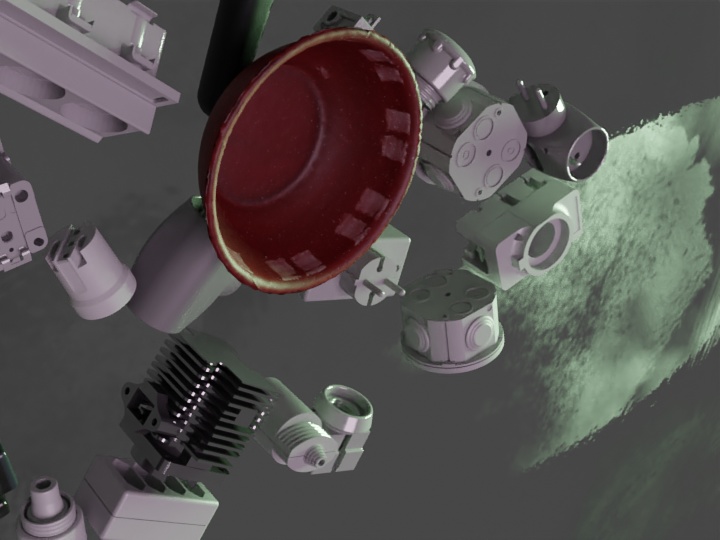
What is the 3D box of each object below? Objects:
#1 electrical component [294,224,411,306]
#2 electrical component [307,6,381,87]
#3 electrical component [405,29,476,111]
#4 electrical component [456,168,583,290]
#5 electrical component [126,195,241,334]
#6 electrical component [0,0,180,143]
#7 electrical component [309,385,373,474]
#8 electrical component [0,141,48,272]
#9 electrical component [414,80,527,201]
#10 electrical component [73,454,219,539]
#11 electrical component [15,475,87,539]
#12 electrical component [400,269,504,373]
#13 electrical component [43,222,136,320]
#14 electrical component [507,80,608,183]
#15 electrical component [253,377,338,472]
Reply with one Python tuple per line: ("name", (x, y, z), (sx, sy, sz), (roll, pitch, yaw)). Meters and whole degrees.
("electrical component", (0.000, 0.000, 0.747), (0.083, 0.076, 0.047), (-2, 117, -40))
("electrical component", (-0.006, -0.129, 0.681), (0.066, 0.048, 0.055), (-51, 130, -3))
("electrical component", (0.044, -0.128, 0.727), (0.062, 0.048, 0.048), (-47, 137, 3))
("electrical component", (0.131, -0.032, 0.855), (0.089, 0.056, 0.050), (-34, 134, -20))
("electrical component", (-0.099, -0.002, 0.680), (0.077, 0.043, 0.079), (-52, 156, 16))
("electrical component", (-0.158, -0.119, 0.536), (0.121, 0.079, 0.063), (28, 67, -47))
("electrical component", (-0.020, 0.123, 0.832), (0.066, 0.048, 0.055), (3, 121, -42))
("electrical component", (-0.196, -0.034, 0.562), (0.042, 0.064, 0.081), (-28, 131, -27))
("electrical component", (0.076, -0.093, 0.771), (0.080, 0.051, 0.080), (-22, 129, -30))
("electrical component", (-0.156, 0.176, 0.744), (0.083, 0.047, 0.075), (21, 101, -46))
("electrical component", (-0.202, 0.162, 0.699), (0.043, 0.043, 0.062), (-20, 126, -31))
("electrical component", (0.070, 0.040, 0.832), (0.080, 0.080, 0.051), (-26, 125, -27))
("electrical component", (-0.160, 0.000, 0.634), (0.040, 0.040, 0.046), (-38, 130, -16))
("electrical component", (0.136, -0.110, 0.793), (0.043, 0.077, 0.079), (-46, 137, -8))
("electrical component", (-0.051, 0.116, 0.773), (0.043, 0.081, 0.043), (-22, 129, -30))
